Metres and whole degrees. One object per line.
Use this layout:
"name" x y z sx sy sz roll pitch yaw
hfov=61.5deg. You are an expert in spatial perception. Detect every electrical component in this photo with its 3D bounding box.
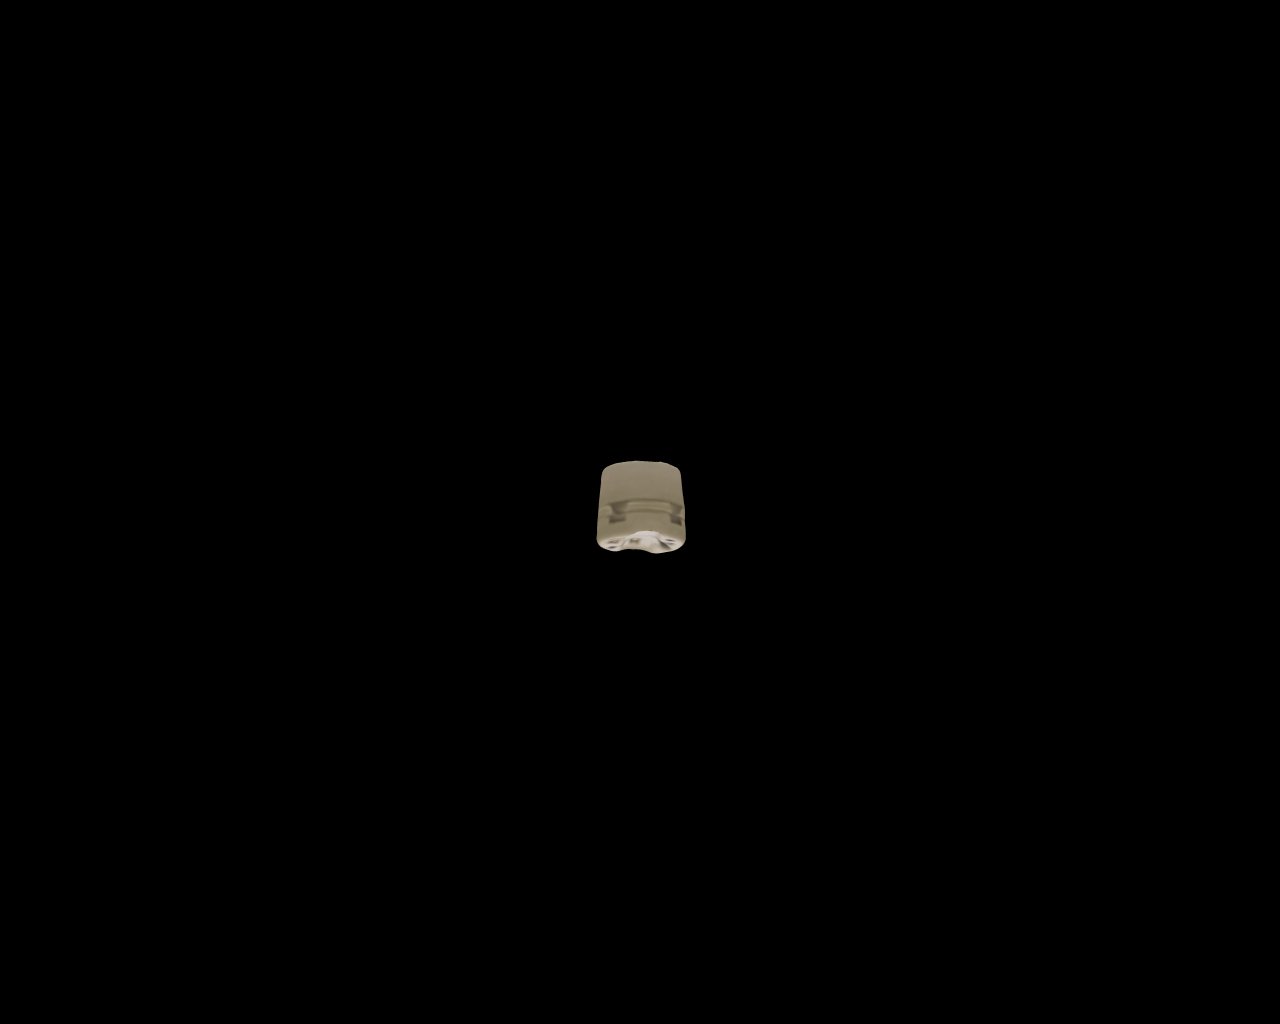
"electrical component" 0.001 -0.003 0.650 0.055 0.047 0.055 0 -15 0
